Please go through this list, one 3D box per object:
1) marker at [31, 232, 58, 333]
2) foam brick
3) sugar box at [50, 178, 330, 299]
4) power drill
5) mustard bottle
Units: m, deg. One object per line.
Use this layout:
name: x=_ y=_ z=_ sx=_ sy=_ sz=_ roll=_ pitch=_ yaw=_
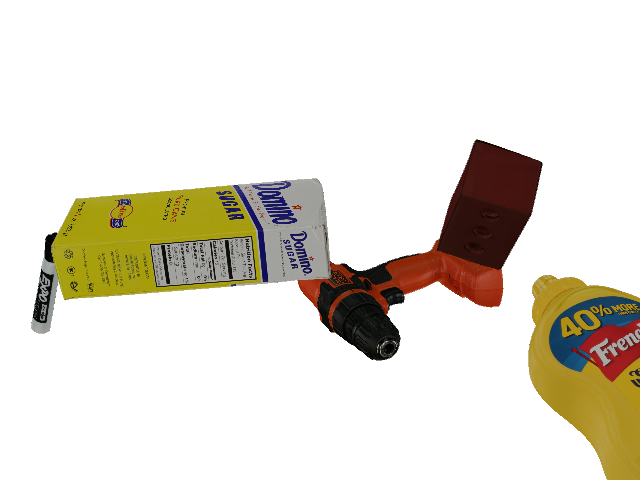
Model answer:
marker: x=-0.266 y=0.042 z=1.043 sx=0.020 sy=0.121 sz=0.020 roll=13 pitch=35 yaw=-10
foam brick: x=0.123 y=-0.025 z=0.782 sx=0.053 sy=0.051 sz=0.078 roll=18 pitch=-33 yaw=3
sugar box: x=-0.083 y=-0.003 z=0.718 sx=0.176 sy=0.048 sz=0.093 roll=-7 pitch=23 yaw=1
power drill: x=0.089 y=0.053 z=1.094 sx=0.187 sy=0.057 sz=0.185 roll=-11 pitch=27 yaw=-21
mustard bottle: x=0.177 y=0.078 z=0.620 sx=0.096 sy=0.058 sz=0.192 roll=-15 pitch=35 yaw=-13
